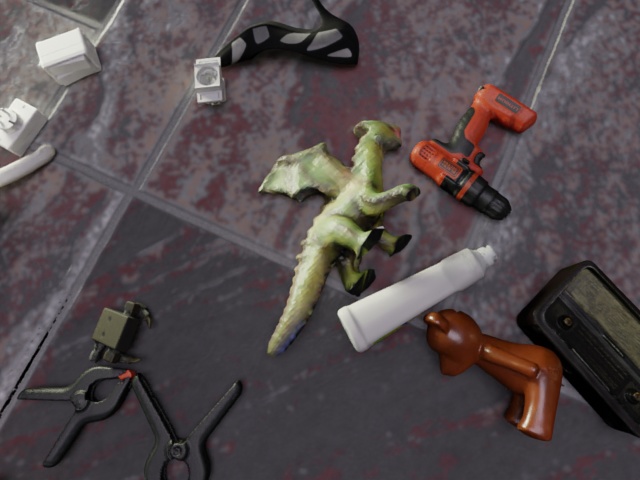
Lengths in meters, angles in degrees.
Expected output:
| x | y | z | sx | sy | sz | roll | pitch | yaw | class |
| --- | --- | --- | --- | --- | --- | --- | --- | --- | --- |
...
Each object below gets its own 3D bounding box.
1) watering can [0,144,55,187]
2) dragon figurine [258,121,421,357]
| x | y | z | sx | sy | sz | roll | pitch | yaw | class |
| --- | --- | --- | --- | --- | --- | --- | --- | --- | --- |
| -0.600 | -0.046 | 0.813 | 0.225 | 0.101 | 0.355 | 8 | 46 | 22 | watering can |
| 0.002 | -0.041 | 0.818 | 0.413 | 0.120 | 0.246 | -43 | 61 | -10 | dragon figurine |
